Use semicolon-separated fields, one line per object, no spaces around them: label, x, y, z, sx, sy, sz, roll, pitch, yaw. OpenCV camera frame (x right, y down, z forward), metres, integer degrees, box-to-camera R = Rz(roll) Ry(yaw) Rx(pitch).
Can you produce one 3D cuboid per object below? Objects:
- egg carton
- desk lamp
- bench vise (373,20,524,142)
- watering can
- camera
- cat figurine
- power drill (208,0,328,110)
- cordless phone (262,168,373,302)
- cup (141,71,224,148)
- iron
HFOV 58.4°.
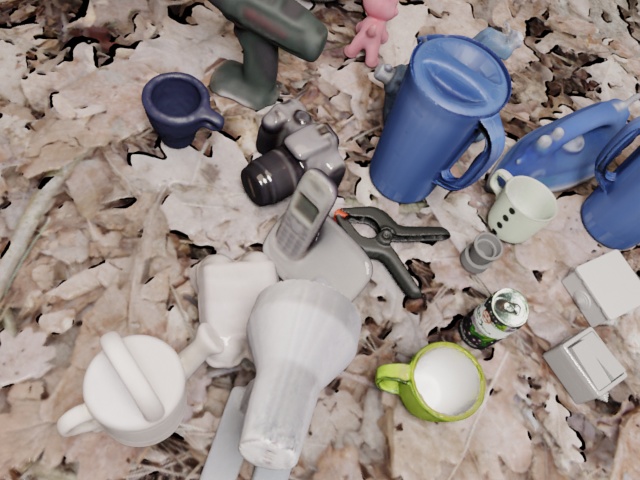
egg carton;-0.099;0.086;0.720;0.107;0.069;0.150;-4;65;-15
desk lamp;-0.042;0.169;0.609;0.118;0.213;0.203;19;61;-3
bench vise;0.194;-0.235;0.864;0.208;0.219;0.121;-3;64;-14
watering can;-0.186;0.145;0.599;0.101;0.194;0.173;35;62;6
camera;-0.050;-0.121;0.818;0.137;0.100;0.143;-32;74;-25
cat figurine;0.096;-0.382;0.974;0.067;0.117;0.128;20;61;-2
power drill;-0.108;-0.295;0.832;0.229;0.208;0.076;22;61;-1
cordless phone;0.007;0.003;0.720;0.147;0.185;0.094;41;62;10
cup;-0.191;-0.170;0.814;0.117;0.095;0.092;25;61;0
iron;0.392;-0.157;0.914;0.259;0.141;0.118;-24;71;-22
